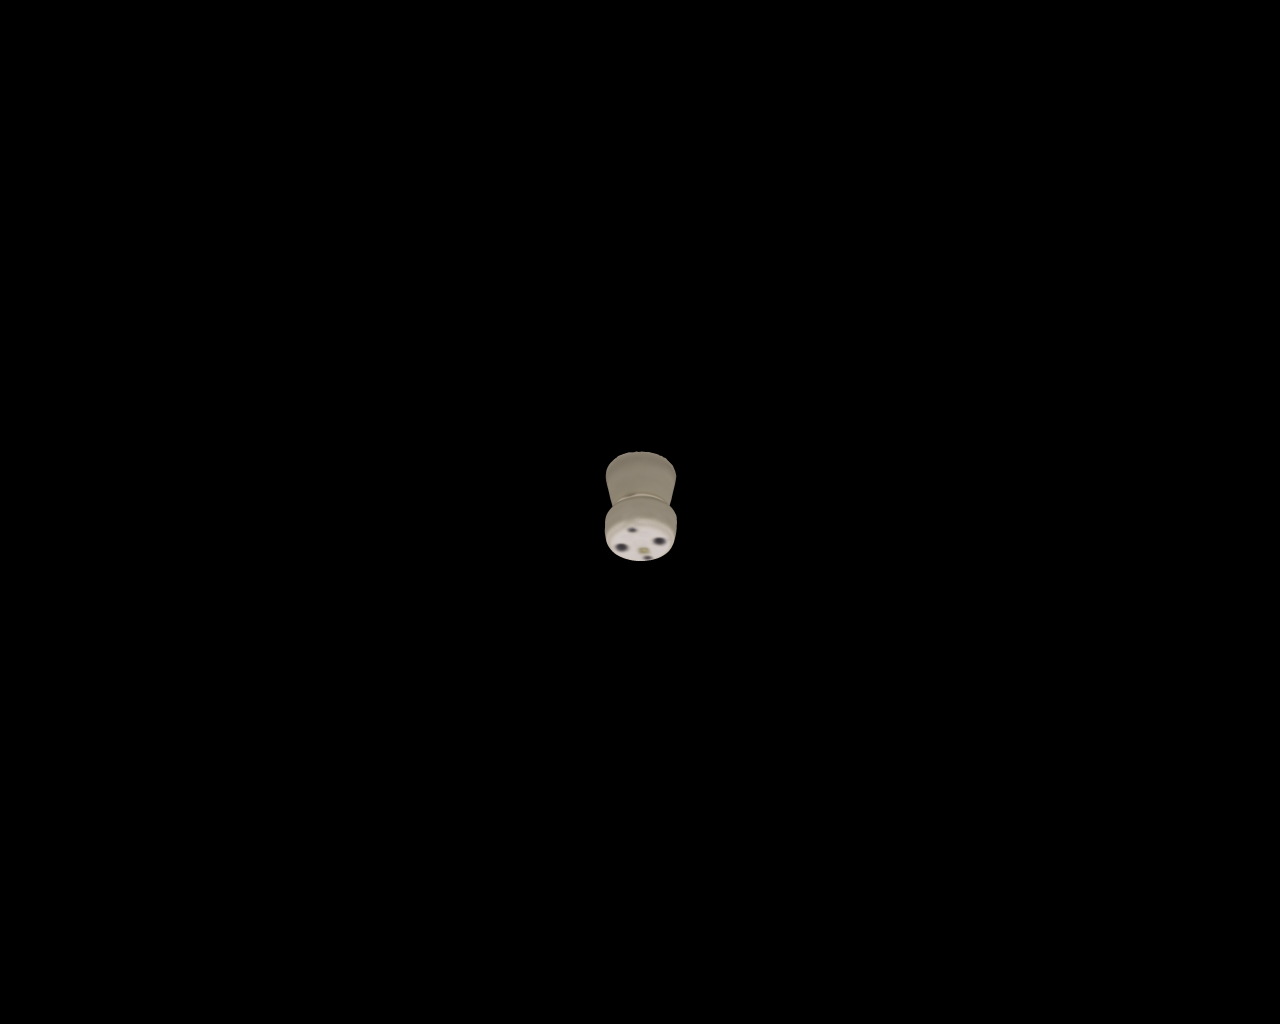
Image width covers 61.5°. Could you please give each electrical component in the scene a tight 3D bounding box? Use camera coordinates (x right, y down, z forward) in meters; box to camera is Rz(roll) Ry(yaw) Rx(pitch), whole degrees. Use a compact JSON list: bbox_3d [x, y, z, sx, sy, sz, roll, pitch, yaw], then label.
[{"bbox_3d":[0.001,-0.003,0.650,0.045,0.055,0.044,0,-38,0],"label":"electrical component"}]
